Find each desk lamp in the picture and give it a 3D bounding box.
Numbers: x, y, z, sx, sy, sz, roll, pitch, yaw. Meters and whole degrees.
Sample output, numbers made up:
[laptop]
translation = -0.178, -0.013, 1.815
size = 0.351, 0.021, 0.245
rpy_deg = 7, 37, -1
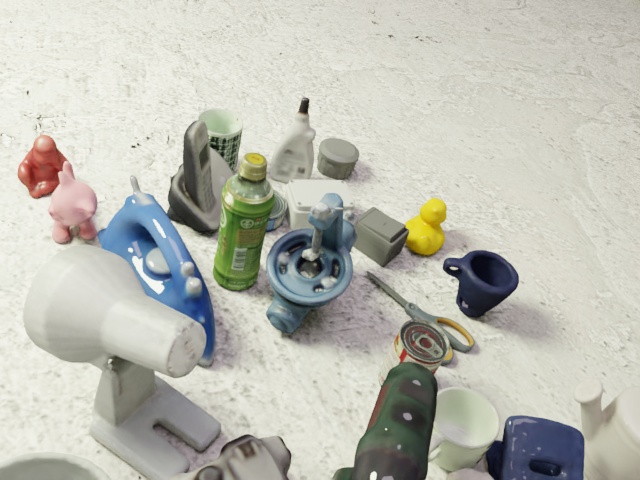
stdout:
[desk lamp]
translation = -0.200, 0.128, 0.614
size = 0.203, 0.213, 0.118
rpy_deg = 30, 44, 14

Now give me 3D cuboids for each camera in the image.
[camera]
translation = -0.073, 0.281, 0.577
size = 0.143, 0.101, 0.136
rpy_deg = -17, 52, -32

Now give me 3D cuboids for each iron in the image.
[iron]
translation = -0.203, 0.034, 0.766
size = 0.119, 0.141, 0.257
rpy_deg = -21, 54, -34

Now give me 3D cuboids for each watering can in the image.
[watering can]
translation = 0.405, 0.233, 0.716
size = 0.173, 0.194, 0.101
rpy_deg = 9, 43, -9

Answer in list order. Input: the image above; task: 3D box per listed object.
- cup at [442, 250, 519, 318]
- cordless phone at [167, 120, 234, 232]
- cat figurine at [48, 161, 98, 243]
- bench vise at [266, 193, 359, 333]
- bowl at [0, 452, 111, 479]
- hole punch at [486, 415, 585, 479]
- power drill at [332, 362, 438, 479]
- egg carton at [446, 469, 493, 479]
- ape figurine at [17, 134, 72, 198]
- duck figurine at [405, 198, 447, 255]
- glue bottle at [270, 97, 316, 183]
[cup]
translation = 0.240, 0.074, 0.905
size = 0.118, 0.095, 0.091
rpy_deg = 15, 42, -2
[cordless phone]
translation = -0.179, -0.119, 0.905
size = 0.094, 0.185, 0.147
rpy_deg = 15, 42, -2
[cat figurine]
translation = -0.360, -0.060, 0.833
size = 0.067, 0.118, 0.127
rpy_deg = -7, 47, -24
[bench vise]
translation = -0.004, -0.001, 0.810
size = 0.121, 0.220, 0.207
rpy_deg = 16, 42, -1
[bowl]
translation = -0.266, 0.289, 0.525
size = 0.167, 0.075, 0.167
rpy_deg = 9, 43, -9
[hole punch]
translation = 0.268, 0.280, 0.698
size = 0.108, 0.091, 0.101
rpy_deg = 13, 42, -5
[power drill]
translation = 0.057, 0.244, 0.579
size = 0.075, 0.208, 0.230
rpy_deg = 23, 42, 7
[egg carton]
translation = 0.180, 0.332, 0.630
size = 0.107, 0.069, 0.150
rpy_deg = -21, 54, -35
[ape figurine]
translation = -0.429, -0.122, 0.895
size = 0.078, 0.092, 0.076
rpy_deg = 3, 44, -15
[duck figurine]
translation = 0.193, -0.032, 1.008
size = 0.077, 0.086, 0.105
rpy_deg = 22, 42, 5
[glue bottle]
translation = -0.040, -0.177, 1.021
size = 0.078, 0.173, 0.037
rpy_deg = 13, 42, -4
